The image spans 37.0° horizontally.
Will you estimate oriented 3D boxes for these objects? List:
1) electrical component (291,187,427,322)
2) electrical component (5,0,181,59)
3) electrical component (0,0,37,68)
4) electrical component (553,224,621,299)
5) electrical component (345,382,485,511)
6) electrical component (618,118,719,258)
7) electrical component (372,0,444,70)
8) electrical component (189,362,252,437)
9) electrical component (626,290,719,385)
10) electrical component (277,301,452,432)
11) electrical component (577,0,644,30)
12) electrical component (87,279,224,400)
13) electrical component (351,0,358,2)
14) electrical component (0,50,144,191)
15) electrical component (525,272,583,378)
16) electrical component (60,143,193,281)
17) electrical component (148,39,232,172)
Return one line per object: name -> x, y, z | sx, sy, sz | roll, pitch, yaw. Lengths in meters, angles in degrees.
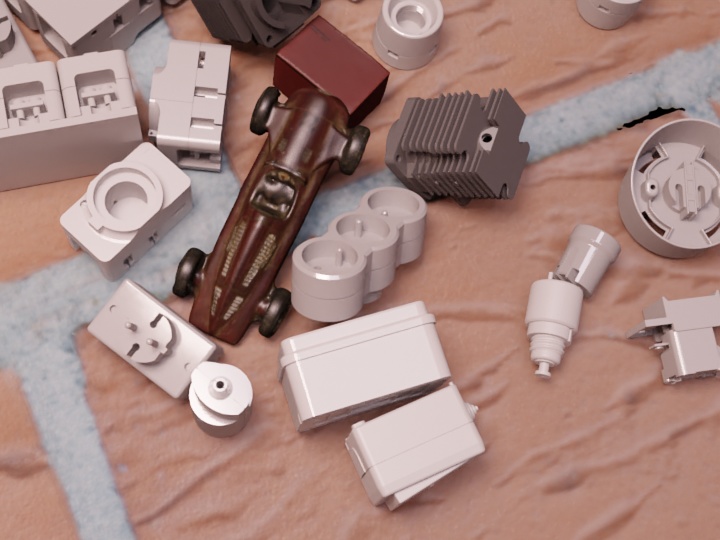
electrical component -> 0.000, 0.000, 0.796 | 0.052, 0.073, 0.138 | 23, 39, 24
electrical component -> -0.192, -0.255, 0.868 | 0.105, 0.060, 0.186 | 44, 73, 9
electrical component -> -0.283, -0.176, 0.823 | 0.047, 0.075, 0.083 | -27, 76, -14
electrical component -> 0.175, -0.006, 0.835 | 0.040, 0.040, 0.046 | 31, 76, 5
electrical component -> 0.045, 0.125, 0.765 | 0.096, 0.061, 0.061 | -22, 75, -13
electrical component -> 0.256, -0.061, 0.849 | 0.099, 0.064, 0.099 | 2, 72, -5
electrical component -> 0.040, -0.200, 0.881 | 0.055, 0.047, 0.055 | 2, 71, -6
electrical component -> -0.097, 0.089, 0.751 | 0.043, 0.081, 0.043 | 2, 71, -6
electrical component -> 0.252, 0.053, 0.822 | 0.081, 0.042, 0.063 | -6, 74, -8
electrical component -> 0.000, 0.069, 0.770 | 0.113, 0.078, 0.057 | -15, 77, -11
electrical component -> 0.214, -0.237, 0.912 | 0.055, 0.047, 0.055 | 2, 71, -6
electrical component -> -0.148, 0.048, 0.759 | 0.083, 0.075, 0.047 | 36, 85, 7
electrical component -> -0.028, -0.288, 0.872 | 0.109, 0.108, 0.056 | 28, 68, 4
electrical component -> -0.241, -0.110, 0.798 | 0.150, 0.089, 0.061 | -12, 73, -10
electrical component -> 0.145, 0.043, 0.814 | 0.040, 0.040, 0.078 | 14, 71, -1
electrical component -> -0.172, -0.045, 0.801 | 0.050, 0.055, 0.089 | 41, 72, 8
electrical component -> -0.132, -0.128, 0.837 | 0.056, 0.050, 0.089 | 5, 71, -5
